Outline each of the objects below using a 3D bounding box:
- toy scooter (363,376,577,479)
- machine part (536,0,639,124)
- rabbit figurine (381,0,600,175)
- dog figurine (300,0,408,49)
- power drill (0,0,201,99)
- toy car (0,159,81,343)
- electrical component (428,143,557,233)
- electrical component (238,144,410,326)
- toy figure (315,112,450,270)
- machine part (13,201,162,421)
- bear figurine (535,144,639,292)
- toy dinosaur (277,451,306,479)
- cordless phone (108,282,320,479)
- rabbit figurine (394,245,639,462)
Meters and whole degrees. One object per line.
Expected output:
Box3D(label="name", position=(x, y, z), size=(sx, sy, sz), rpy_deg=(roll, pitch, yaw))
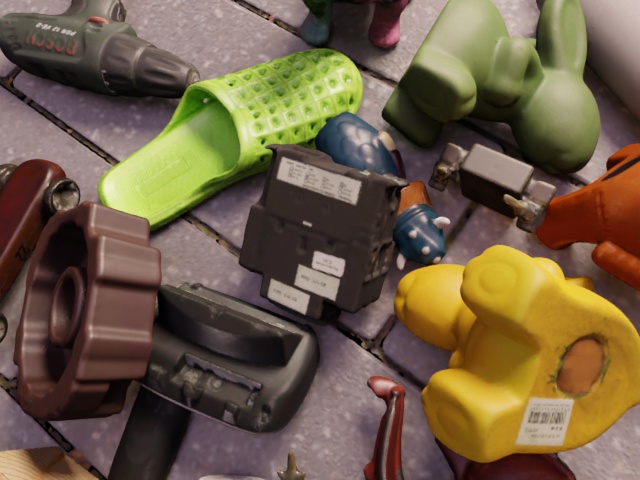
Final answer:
Box3D(label="toy scooter", position=(0.091, 0.161, 0.385), size=(0.184, 0.075, 0.135), rpy_deg=(-9, 70, 11))
Box3D(label="machine part", position=(0.268, -0.171, 0.461), size=(0.079, 0.079, 0.243), rpy_deg=(-30, 71, -1))
Box3D(label="rabbit figurine", position=(0.162, -0.128, 0.462), size=(0.170, 0.121, 0.159), rpy_deg=(32, 72, -1))
Box3D(label="dog figurine", position=(0.032, -0.275, 0.457), size=(0.109, 0.219, 0.191), rpy_deg=(12, 76, 9))
Box3D(label="power drill", position=(-0.210, -0.246, 0.565), size=(0.232, 0.086, 0.207), rpy_deg=(7, 81, 14))
Box3D(label="toy car", position=(-0.299, 0.015, 0.502), size=(0.089, 0.053, 0.202), rpy_deg=(13, 71, 18))
Box3D(label="electrical component", position=(0.136, -0.043, 0.439), size=(0.102, 0.078, 0.045), rpy_deg=(30, 81, 16))
Box3D(label="electrical component", position=(-0.001, -0.001, 0.435), size=(0.115, 0.058, 0.134), rpy_deg=(23, 107, 26))
Box3D(label="toy figure", position=(0.057, -0.043, 0.463), size=(0.058, 0.064, 0.154), rpy_deg=(-25, 71, -39))
Box3D(label="machine part", position=(-0.187, 0.056, 0.427), size=(0.179, 0.056, 0.179), rpy_deg=(-18, 65, 44))
Box3D(label="bear figurine", position=(0.273, 0.024, 0.392), size=(0.120, 0.132, 0.196), rpy_deg=(-38, 89, -1))
Box3D(label="toy dinosaur", position=(-0.018, 0.362, 0.272), size=(0.105, 0.198, 0.472), rpy_deg=(-2, 40, -3))
Box3D(label="cordless phone", position=(-0.093, 0.136, 0.428), size=(0.147, 0.088, 0.184), rpy_deg=(19, 87, 14))
Box3D(label="rabbit figurine", position=(0.127, 0.056, 0.379), size=(0.162, 0.173, 0.121), rpy_deg=(0, 99, -25))
